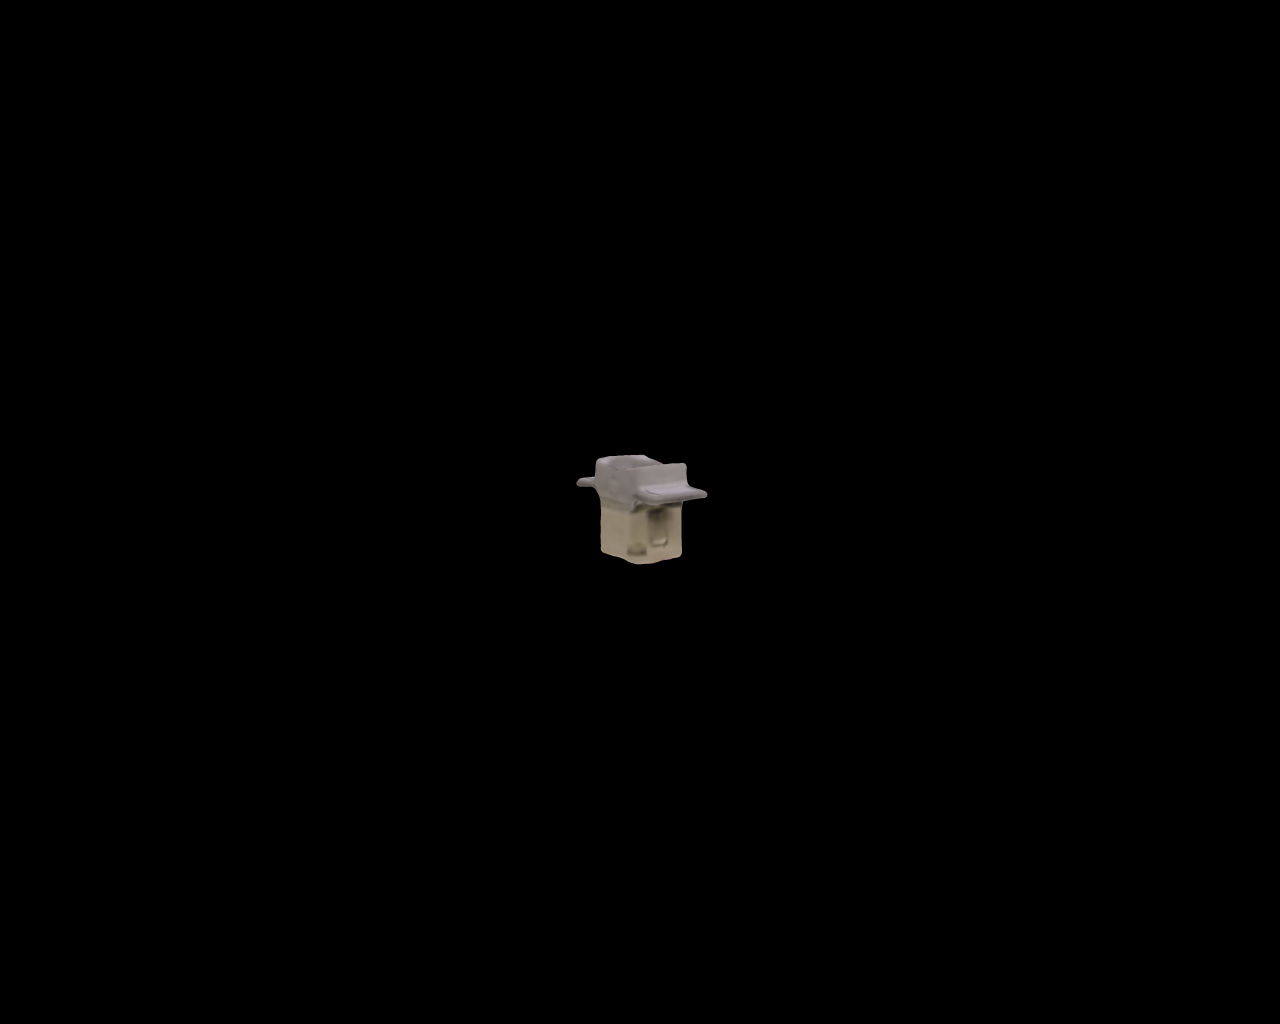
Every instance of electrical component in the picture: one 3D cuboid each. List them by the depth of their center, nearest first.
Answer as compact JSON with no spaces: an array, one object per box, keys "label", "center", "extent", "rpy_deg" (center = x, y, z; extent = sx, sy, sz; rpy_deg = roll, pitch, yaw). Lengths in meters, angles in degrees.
[{"label":"electrical component","center":[0.001,-0.003,0.650],"extent":[0.042,0.063,0.081],"rpy_deg":[-8,14,-35]}]
